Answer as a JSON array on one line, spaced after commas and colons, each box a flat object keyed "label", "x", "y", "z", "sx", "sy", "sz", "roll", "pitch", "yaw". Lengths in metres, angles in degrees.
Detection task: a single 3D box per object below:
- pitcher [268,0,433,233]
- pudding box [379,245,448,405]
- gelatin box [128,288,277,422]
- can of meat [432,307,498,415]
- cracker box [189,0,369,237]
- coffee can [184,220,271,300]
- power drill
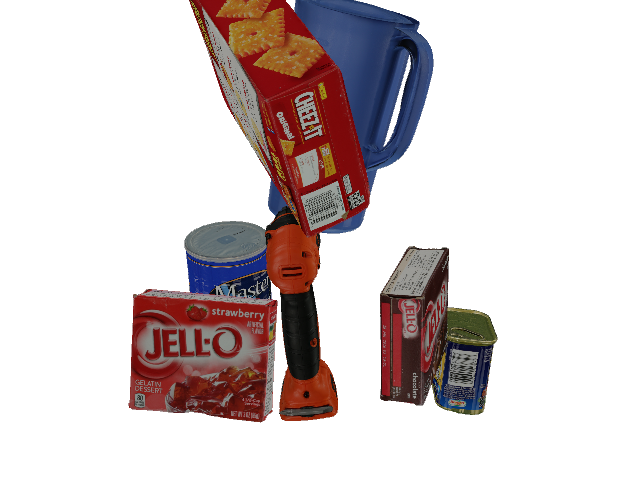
[{"label": "pitcher", "x": 0.024, "y": -0.132, "z": 1.142, "sx": 0.145, "sy": 0.243, "sz": 0.149, "roll": 10, "pitch": 18, "yaw": -7}, {"label": "pudding box", "x": 0.075, "y": 0.064, "z": 0.840, "sx": 0.039, "sy": 0.090, "sz": 0.113, "roll": 4, "pitch": 20, "yaw": 13}, {"label": "gelatin box", "x": -0.073, "y": 0.071, "z": 0.664, "sx": 0.089, "sy": 0.073, "sz": 0.030, "roll": 4, "pitch": 6, "yaw": 10}, {"label": "can of meat", "x": 0.151, "y": 0.128, "z": 1.136, "sx": 0.057, "sy": 0.084, "sz": 0.102, "roll": 6, "pitch": 14, "yaw": 0}, {"label": "cracker box", "x": -0.039, "y": -0.134, "z": 0.923, "sx": 0.072, "sy": 0.164, "sz": 0.214, "roll": -25, "pitch": 48, "yaw": -7}, {"label": "coffee can", "x": -0.111, "y": 0.060, "z": 1.320, "sx": 0.103, "sy": 0.140, "sz": 0.103, "roll": -2, "pitch": 26, "yaw": 1}, {"label": "power drill", "x": -0.021, "y": 0.067, "z": 1.041, "sx": 0.057, "sy": 0.188, "sz": 0.184, "roll": -6, "pitch": 16, "yaw": 3}]
